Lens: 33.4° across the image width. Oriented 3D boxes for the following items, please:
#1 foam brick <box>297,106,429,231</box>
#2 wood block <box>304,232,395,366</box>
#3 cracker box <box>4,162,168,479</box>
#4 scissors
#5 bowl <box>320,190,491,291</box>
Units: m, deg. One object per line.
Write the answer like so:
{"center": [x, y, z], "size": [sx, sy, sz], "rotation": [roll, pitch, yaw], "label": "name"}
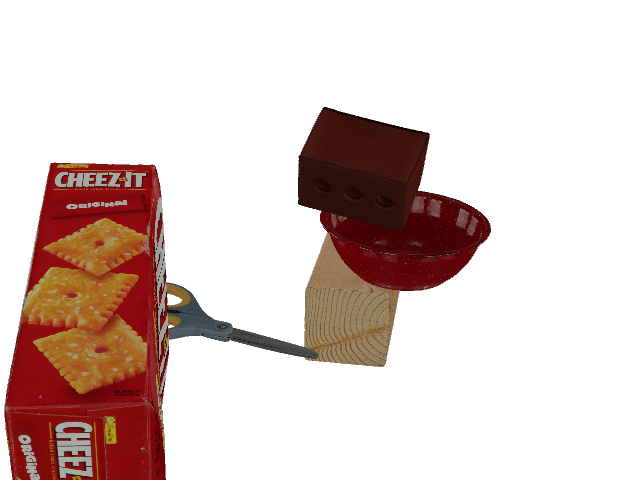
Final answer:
{"center": [0.029, -0.049, 0.734], "size": [0.078, 0.051, 0.053], "rotation": [15, -39, 11], "label": "foam brick"}
{"center": [0.042, 0.054, 1.220], "size": [0.091, 0.090, 0.206], "rotation": [4, 23, 7], "label": "wood block"}
{"center": [-0.119, 0.079, 0.586], "size": [0.072, 0.164, 0.214], "rotation": [0, 34, -7], "label": "cracker box"}
{"center": [-0.100, 0.076, 1.036], "size": [0.201, 0.016, 0.096], "rotation": [5, 31, 0], "label": "scissors"}
{"center": [0.079, 0.004, 1.017], "size": [0.162, 0.055, 0.162], "rotation": [2, 23, -1], "label": "bowl"}
